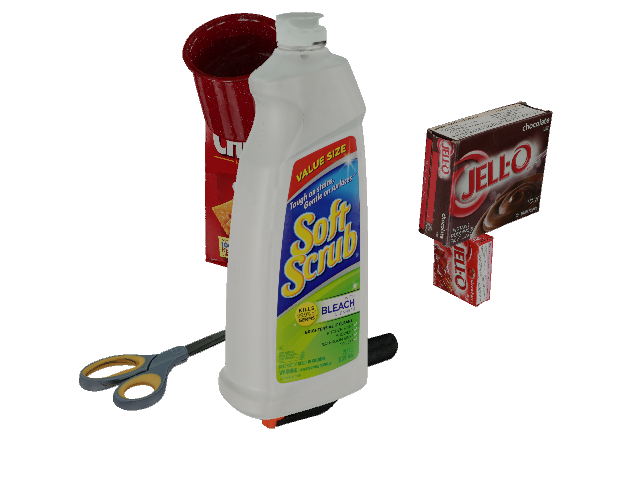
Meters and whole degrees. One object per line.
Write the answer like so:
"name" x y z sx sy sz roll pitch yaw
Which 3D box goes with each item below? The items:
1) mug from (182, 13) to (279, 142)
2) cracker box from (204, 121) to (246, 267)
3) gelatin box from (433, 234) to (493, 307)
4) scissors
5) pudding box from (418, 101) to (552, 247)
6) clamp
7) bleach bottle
"mug" -0.062 -0.150 0.958 0.093 0.081 0.117 27 58 28
"cracker box" -0.058 -0.057 1.305 0.164 0.214 0.072 16 32 21
"gelatin box" 0.172 0.026 1.296 0.030 0.089 0.073 -23 34 -34
"scissors" -0.146 0.130 1.100 0.201 0.016 0.096 -11 30 -28
"pudding box" 0.131 -0.054 0.846 0.113 0.090 0.039 -21 37 -37
"clamp" -0.018 0.104 0.945 0.120 0.039 0.171 19 28 25
"bleach bottle" -0.018 -0.017 0.685 0.102 0.251 0.068 -12 22 -30
